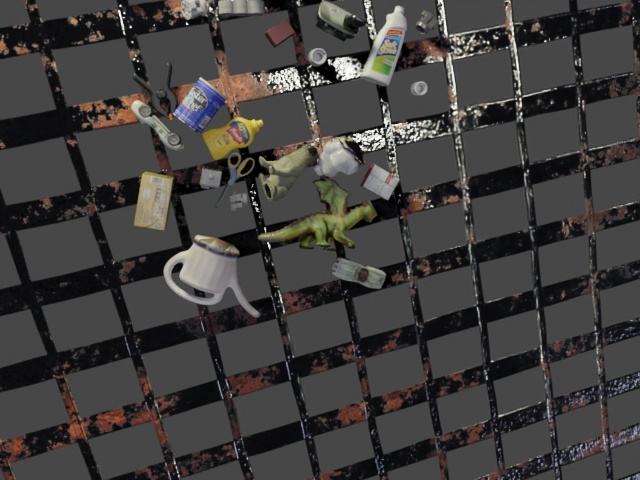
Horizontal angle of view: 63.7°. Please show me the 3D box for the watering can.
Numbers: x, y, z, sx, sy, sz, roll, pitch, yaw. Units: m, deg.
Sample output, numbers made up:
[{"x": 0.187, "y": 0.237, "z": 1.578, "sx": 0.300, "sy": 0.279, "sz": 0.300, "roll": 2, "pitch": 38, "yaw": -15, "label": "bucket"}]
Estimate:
[{"x": -0.328, "y": 0.116, "z": 1.690, "sx": 0.346, "sy": 0.105, "sz": 0.223, "roll": 21, "pitch": 96, "yaw": -14, "label": "watering can"}]

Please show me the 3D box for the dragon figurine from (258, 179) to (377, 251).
[{"x": 0.005, "y": -0.088, "z": 1.745, "sx": 0.410, "sy": 0.121, "sz": 0.244, "roll": 7, "pitch": 82, "yaw": -15, "label": "dragon figurine"}]

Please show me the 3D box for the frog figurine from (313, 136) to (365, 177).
[{"x": 0.061, "y": -0.266, "z": 1.719, "sx": 0.136, "sy": 0.126, "sz": 0.157, "roll": 37, "pitch": 129, "yaw": -25, "label": "frog figurine"}]
